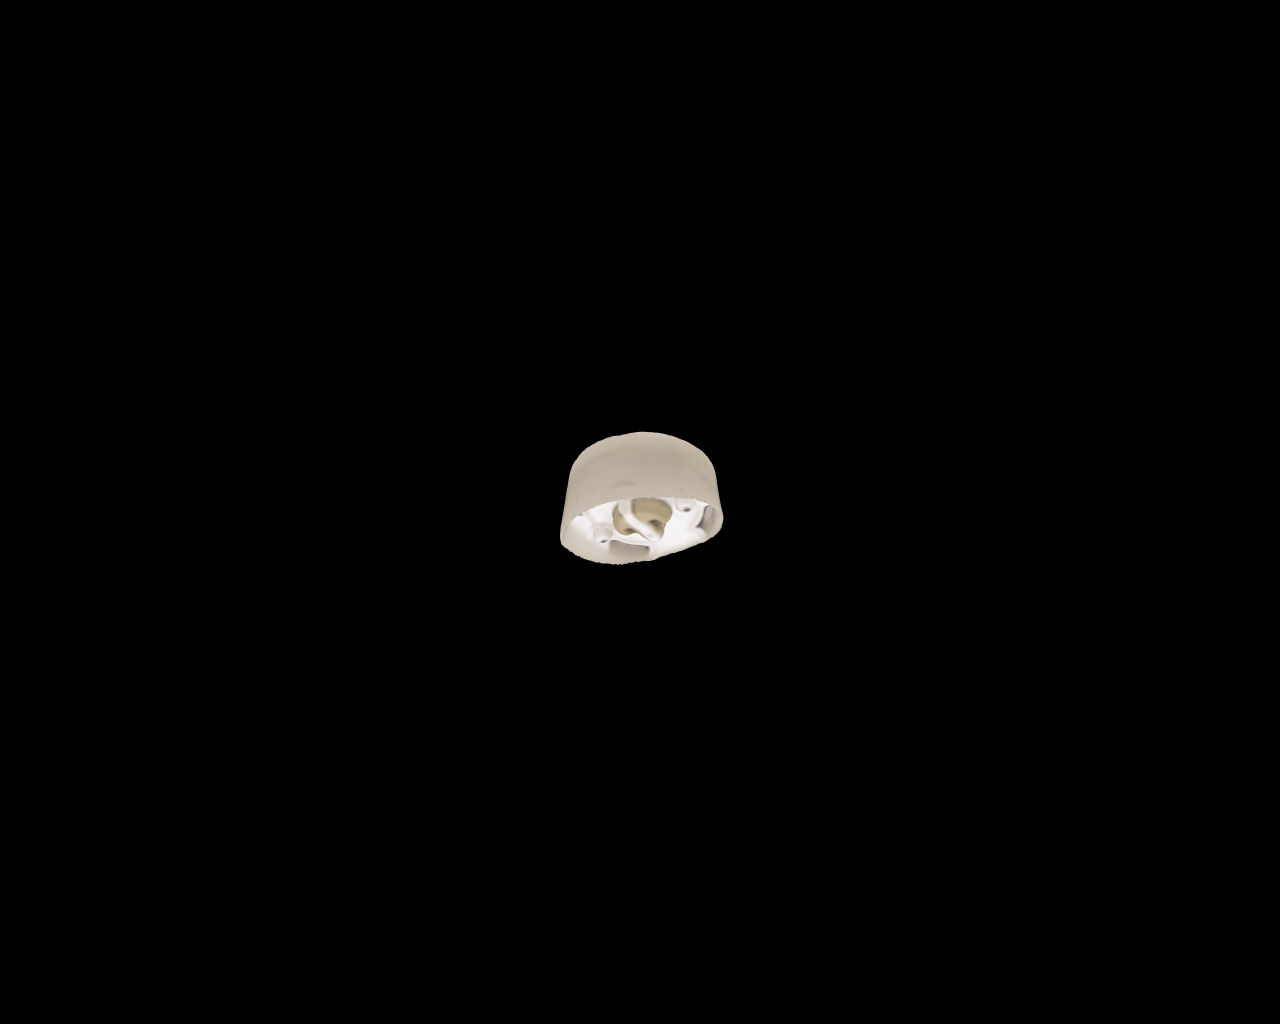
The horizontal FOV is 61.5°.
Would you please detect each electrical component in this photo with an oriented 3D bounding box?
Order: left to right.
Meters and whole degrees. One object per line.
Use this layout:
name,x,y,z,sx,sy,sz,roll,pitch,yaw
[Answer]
electrical component,0.001,-0.003,0.650,0.099,0.064,0.099,0,-35,0
